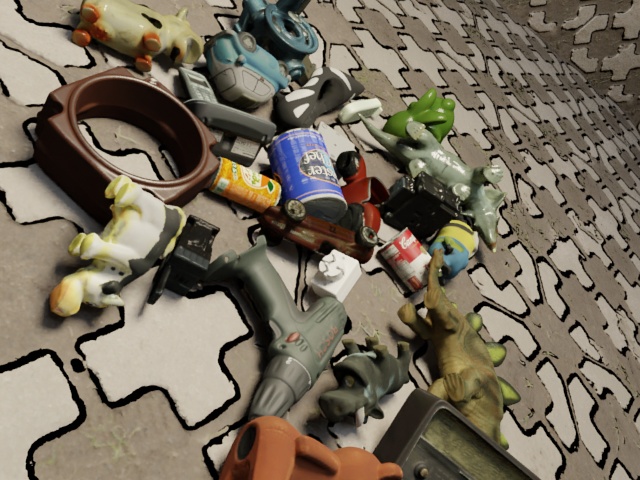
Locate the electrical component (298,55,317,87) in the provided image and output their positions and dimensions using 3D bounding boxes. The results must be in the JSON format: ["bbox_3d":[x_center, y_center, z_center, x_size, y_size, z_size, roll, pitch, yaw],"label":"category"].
[{"bbox_3d":[-0.046,-0.367,1.134,0.078,0.045,0.102,57,33,-36],"label":"electrical component"}]

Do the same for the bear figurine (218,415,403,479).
[{"bbox_3d":[-0.010,0.278,0.594,0.195,0.120,0.132,36,45,-22],"label":"bear figurine"}]

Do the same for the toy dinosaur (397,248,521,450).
[{"bbox_3d":[0.238,0.235,0.856,0.198,0.105,0.471,13,62,-39],"label":"toy dinosaur"}]

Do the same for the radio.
[{"bbox_3d":[0.188,0.318,0.721,0.229,0.073,0.131,40,81,-9],"label":"radio"}]

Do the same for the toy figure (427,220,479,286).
[{"bbox_3d":[0.257,0.019,1.064,0.089,0.082,0.180,53,42,2],"label":"toy figure"}]

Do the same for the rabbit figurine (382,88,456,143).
[{"bbox_3d":[0.228,-0.263,1.231,0.170,0.159,0.121,-21,84,-33],"label":"rabbit figurine"}]

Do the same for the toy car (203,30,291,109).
[{"bbox_3d":[-0.135,-0.288,0.957,0.161,0.109,0.103,26,67,-40],"label":"toy car"}]

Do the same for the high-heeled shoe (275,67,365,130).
[{"bbox_3d":[0.016,-0.271,1.061,0.249,0.086,0.145,-14,48,-28],"label":"high-heeled shoe"}]

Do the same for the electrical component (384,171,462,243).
[{"bbox_3d":[0.190,-0.067,1.045,0.134,0.115,0.058,28,40,-23],"label":"electrical component"}]

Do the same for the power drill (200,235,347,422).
[{"bbox_3d":[-0.067,0.104,0.708,0.207,0.086,0.232,48,38,6],"label":"power drill"}]

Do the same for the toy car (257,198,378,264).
[{"bbox_3d":[-0.002,-0.003,0.842,0.202,0.089,0.053,19,52,-30],"label":"toy car"}]

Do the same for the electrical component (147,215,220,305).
[{"bbox_3d":[-0.172,0.033,0.673,0.047,0.075,0.119,28,40,-21],"label":"electrical component"}]

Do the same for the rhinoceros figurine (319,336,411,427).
[{"bbox_3d":[0.062,0.194,0.742,0.190,0.073,0.112,-3,98,-58],"label":"rhinoceros figurine"}]

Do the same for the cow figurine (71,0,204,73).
[{"bbox_3d":[-0.284,-0.339,0.870,0.195,0.085,0.127,16,50,-27],"label":"cow figurine"}]

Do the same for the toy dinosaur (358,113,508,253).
[{"bbox_3d":[0.260,-0.150,1.173,0.405,0.131,0.192,40,-1,8],"label":"toy dinosaur"}]

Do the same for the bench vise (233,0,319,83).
[{"bbox_3d":[-0.062,-0.431,1.014,0.129,0.240,0.224,1,60,-42],"label":"bench vise"}]

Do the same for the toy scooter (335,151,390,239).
[{"bbox_3d":[0.080,-0.062,0.967,0.135,0.075,0.184,27,57,-51],"label":"toy scooter"}]

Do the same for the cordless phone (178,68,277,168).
[{"bbox_3d":[-0.164,-0.215,0.885,0.146,0.088,0.184,11,36,-35],"label":"cordless phone"}]

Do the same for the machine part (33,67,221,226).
[{"bbox_3d":[-0.252,-0.125,0.722,0.201,0.087,0.201,46,39,-5],"label":"machine part"}]

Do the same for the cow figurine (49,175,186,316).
[{"bbox_3d":[-0.228,0.020,0.609,0.098,0.068,0.167,36,80,-37],"label":"cow figurine"}]
